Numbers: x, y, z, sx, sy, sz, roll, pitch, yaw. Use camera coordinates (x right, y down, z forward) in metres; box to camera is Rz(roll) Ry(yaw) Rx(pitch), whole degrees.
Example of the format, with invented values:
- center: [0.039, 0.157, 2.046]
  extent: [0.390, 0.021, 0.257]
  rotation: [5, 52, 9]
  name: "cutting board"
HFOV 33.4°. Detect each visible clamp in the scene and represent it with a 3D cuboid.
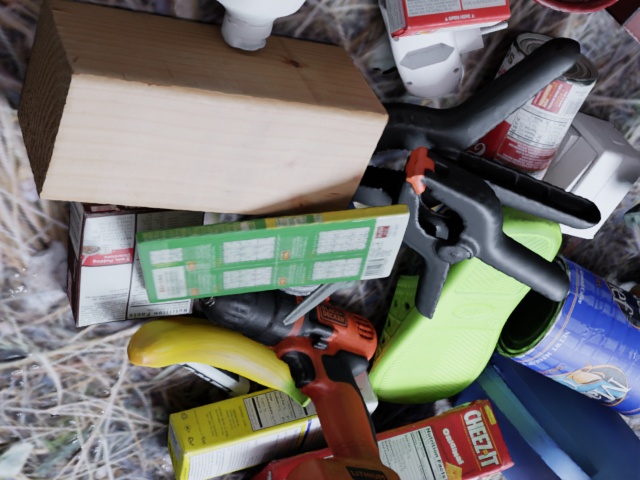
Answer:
- center: [0.093, 0.003, 0.773]
  extent: [0.120, 0.039, 0.171]
  rotation: [-22, 129, 28]
  name: "clamp"
- center: [0.091, -0.068, 0.747]
  extent: [0.210, 0.036, 0.164]
  rotation: [0, 135, 12]
  name: "clamp"

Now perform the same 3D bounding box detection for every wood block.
- center: [-0.075, -0.079, 0.677]
  extent: [0.205, 0.091, 0.090]
  rotation: [4, 128, -29]
  name: "wood block"

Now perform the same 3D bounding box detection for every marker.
- center: [-0.101, 0.103, 0.888]
  extent: [0.020, 0.020, 0.121]
  rotation: [-39, 136, 11]
  name: "marker"

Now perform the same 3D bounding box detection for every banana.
- center: [-0.084, 0.088, 0.843]
  extent: [0.197, 0.070, 0.037]
  rotation: [21, 100, -46]
  name: "banana"

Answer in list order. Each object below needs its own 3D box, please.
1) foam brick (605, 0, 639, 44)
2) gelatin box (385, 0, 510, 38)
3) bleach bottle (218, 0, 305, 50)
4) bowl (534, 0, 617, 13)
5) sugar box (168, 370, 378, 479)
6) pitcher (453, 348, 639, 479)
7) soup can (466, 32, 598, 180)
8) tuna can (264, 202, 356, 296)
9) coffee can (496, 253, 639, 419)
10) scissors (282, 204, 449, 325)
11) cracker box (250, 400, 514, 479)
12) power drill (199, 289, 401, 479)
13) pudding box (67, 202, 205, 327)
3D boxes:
- center: [0.221, -0.175, 0.743]
  extent: [0.052, 0.078, 0.051]
  rotation: [27, 116, -39]
  name: "foam brick"
- center: [0.075, -0.176, 0.670]
  extent: [0.073, 0.030, 0.089]
  rotation: [-11, 92, -19]
  name: "gelatin box"
- center: [-0.027, -0.219, 0.590]
  extent: [0.102, 0.068, 0.251]
  rotation: [-6, 135, -26]
  name: "bleach bottle"
- center: [0.128, -0.210, 0.644]
  extent: [0.161, 0.055, 0.162]
  rotation: [3, 84, -33]
  name: "bowl"
- center: [-0.044, 0.163, 0.941]
  extent: [0.176, 0.048, 0.093]
  rotation: [-15, 155, -17]
  name: "sugar box"
- center: [0.234, 0.206, 0.988]
  extent: [0.149, 0.243, 0.145]
  rotation: [-12, 132, -25]
  name: "pitcher"
- center: [0.154, -0.093, 0.793]
  extent: [0.068, 0.068, 0.102]
  rotation: [2, 129, -28]
  name: "soup can"
- center: [-0.005, 0.001, 0.828]
  extent: [0.086, 0.034, 0.086]
  rotation: [-14, 135, -15]
  name: "tuna can"
- center: [0.241, 0.085, 0.949]
  extent: [0.140, 0.103, 0.103]
  rotation: [27, 117, -17]
  name: "coffee can"
- center: [0.054, 0.011, 0.837]
  extent: [0.201, 0.016, 0.096]
  rotation: [-45, 149, -9]
  name: "scissors"
- center: [0.047, 0.218, 0.990]
  extent: [0.213, 0.072, 0.164]
  rotation: [-14, 165, -17]
  name: "cracker box"
- center: [-0.009, 0.119, 0.829]
  extent: [0.184, 0.188, 0.057]
  rotation: [20, 135, -42]
  name: "power drill"
- center: [-0.133, 0.009, 0.769]
  extent: [0.089, 0.039, 0.114]
  rotation: [-6, 135, -22]
  name: "pudding box"
